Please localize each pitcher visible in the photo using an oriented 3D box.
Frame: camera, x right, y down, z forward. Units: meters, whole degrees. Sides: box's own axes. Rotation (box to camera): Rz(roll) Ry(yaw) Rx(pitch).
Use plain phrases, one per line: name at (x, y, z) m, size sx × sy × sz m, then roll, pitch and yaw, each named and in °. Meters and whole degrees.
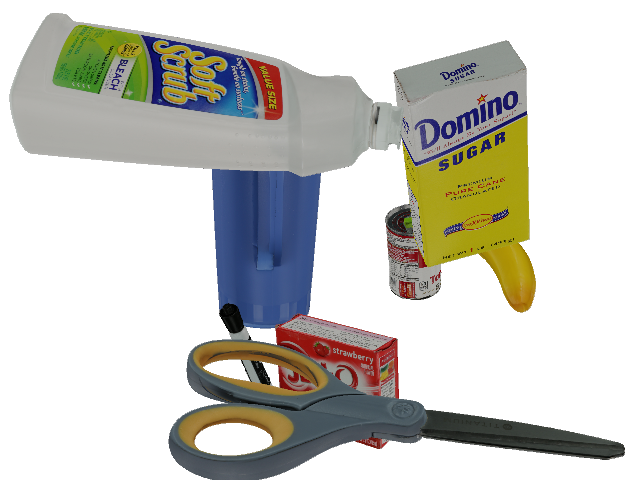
pitcher at (-0.063, -0.024, 1.228) m, size 0.145 × 0.243 × 0.148 m, roll 14°, pitch 19°, yaw 39°

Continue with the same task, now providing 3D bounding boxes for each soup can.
soup can at (0.116, 0.015, 1.328) m, size 0.068 × 0.102 × 0.068 m, roll -4°, pitch 34°, yaw 2°

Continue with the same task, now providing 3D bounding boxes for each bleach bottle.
bleach bottle at (-0.070, -0.093, 0.712) m, size 0.251 × 0.102 × 0.068 m, roll 6°, pitch -41°, yaw 6°

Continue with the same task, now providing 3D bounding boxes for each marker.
marker at (-0.070, 0.107, 1.022) m, size 0.020 × 0.121 × 0.020 m, roll -13°, pitch 36°, yaw 9°

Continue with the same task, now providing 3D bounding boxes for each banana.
banana at (0.169, 0.012, 1.099) m, size 0.069 × 0.037 × 0.198 m, roll -35°, pitch 39°, yaw -13°

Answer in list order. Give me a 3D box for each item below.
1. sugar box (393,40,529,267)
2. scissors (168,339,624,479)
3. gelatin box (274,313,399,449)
sugar box at (0.114, -0.063, 0.836) m, size 0.093 × 0.048 × 0.176 m, roll -16°, pitch -44°, yaw -3°
scissors at (0.022, 0.088, 0.465) m, size 0.202 × 0.016 × 0.096 m, roll 15°, pitch 34°, yaw 22°
gelatin box at (0.011, 0.096, 0.739) m, size 0.089 × 0.073 × 0.030 m, roll 11°, pitch 23°, yaw 35°
